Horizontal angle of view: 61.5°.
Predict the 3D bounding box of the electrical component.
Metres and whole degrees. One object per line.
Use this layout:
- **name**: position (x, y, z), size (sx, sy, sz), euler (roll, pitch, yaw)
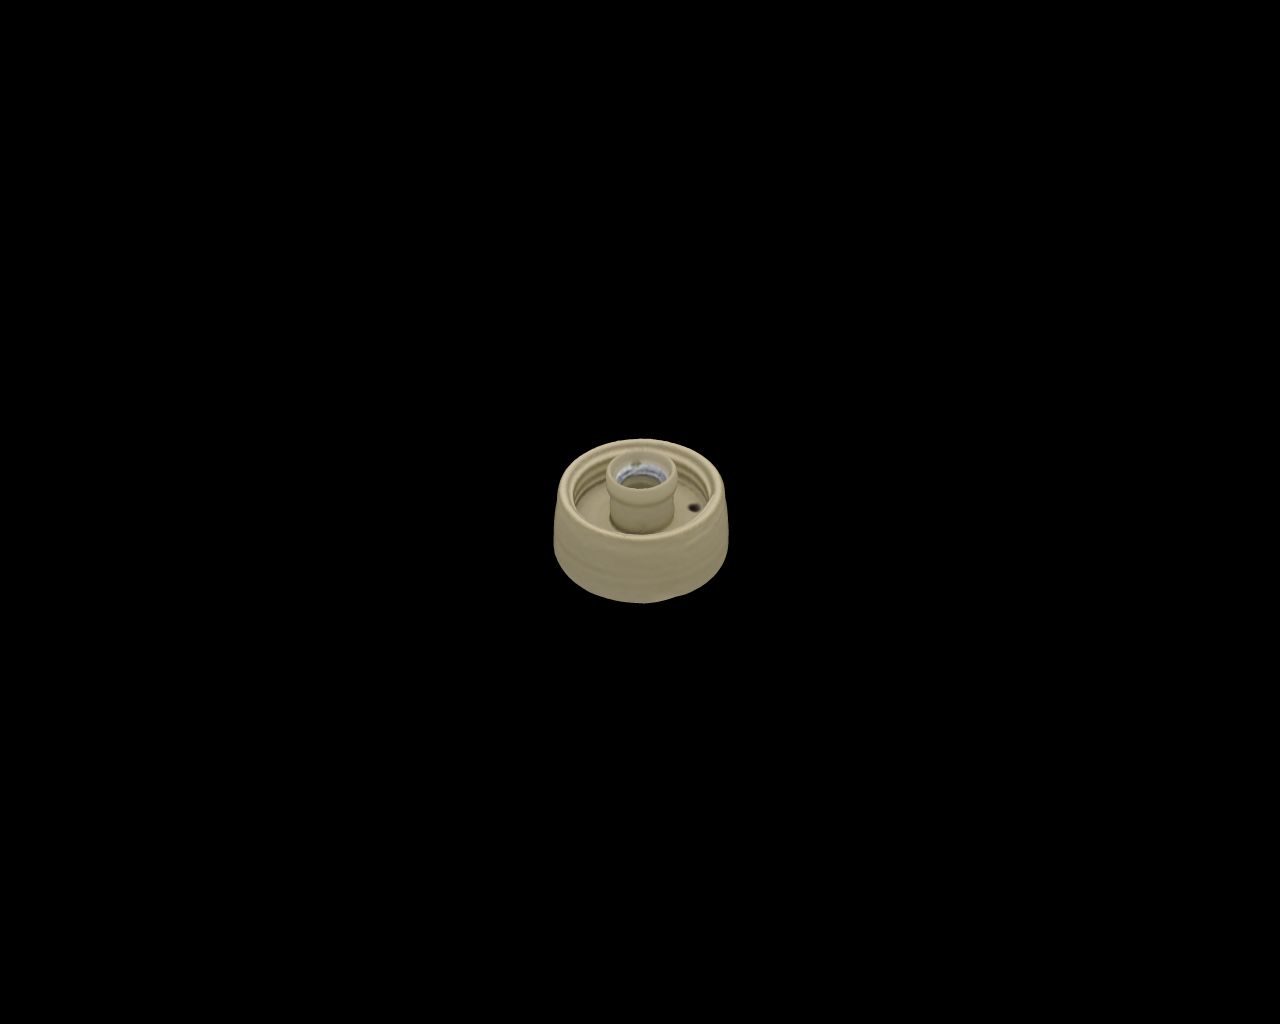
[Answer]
- **electrical component**: position (0.001, -0.003, 0.650), size (0.108, 0.060, 0.108), euler (0, 39, 0)
